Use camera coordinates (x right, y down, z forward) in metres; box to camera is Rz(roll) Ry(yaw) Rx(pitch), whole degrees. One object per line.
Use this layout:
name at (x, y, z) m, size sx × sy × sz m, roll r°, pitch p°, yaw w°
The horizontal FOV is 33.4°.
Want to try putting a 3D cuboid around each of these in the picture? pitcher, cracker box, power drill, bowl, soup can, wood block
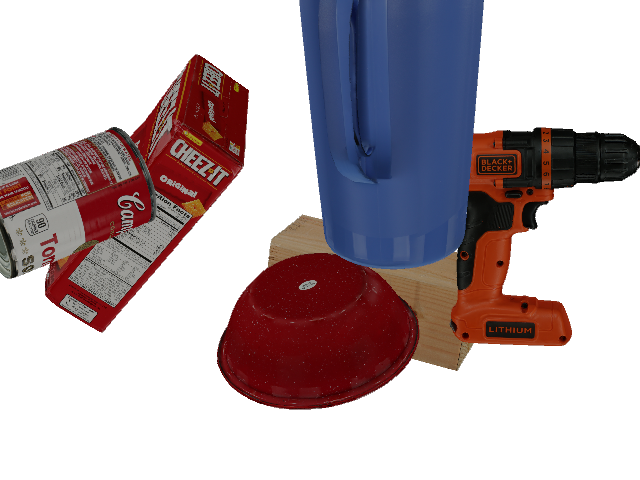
pitcher at (0.047, -0.101, 0.757) m, size 0.149 × 0.243 × 0.145 m, roll -13°, pitch 28°, yaw -20°
cracker box at (-0.156, -0.046, 0.963) m, size 0.072 × 0.214 × 0.164 m, roll 34°, pitch 24°, yaw -20°
power drill at (0.181, -0.005, 0.925) m, size 0.184 × 0.188 × 0.057 m, roll 1°, pitch 13°, yaw 13°
bowl at (-0.006, 0.057, 0.828) m, size 0.162 × 0.055 × 0.162 m, roll -7°, pitch 32°, yaw 4°
soup can at (-0.166, -0.025, 0.687) m, size 0.102 × 0.068 × 0.069 m, roll -25°, pitch 12°, yaw -27°
wood block at (0.056, 0.050, 1.078) m, size 0.206 × 0.091 × 0.090 m, roll 14°, pitch 24°, yaw 17°
